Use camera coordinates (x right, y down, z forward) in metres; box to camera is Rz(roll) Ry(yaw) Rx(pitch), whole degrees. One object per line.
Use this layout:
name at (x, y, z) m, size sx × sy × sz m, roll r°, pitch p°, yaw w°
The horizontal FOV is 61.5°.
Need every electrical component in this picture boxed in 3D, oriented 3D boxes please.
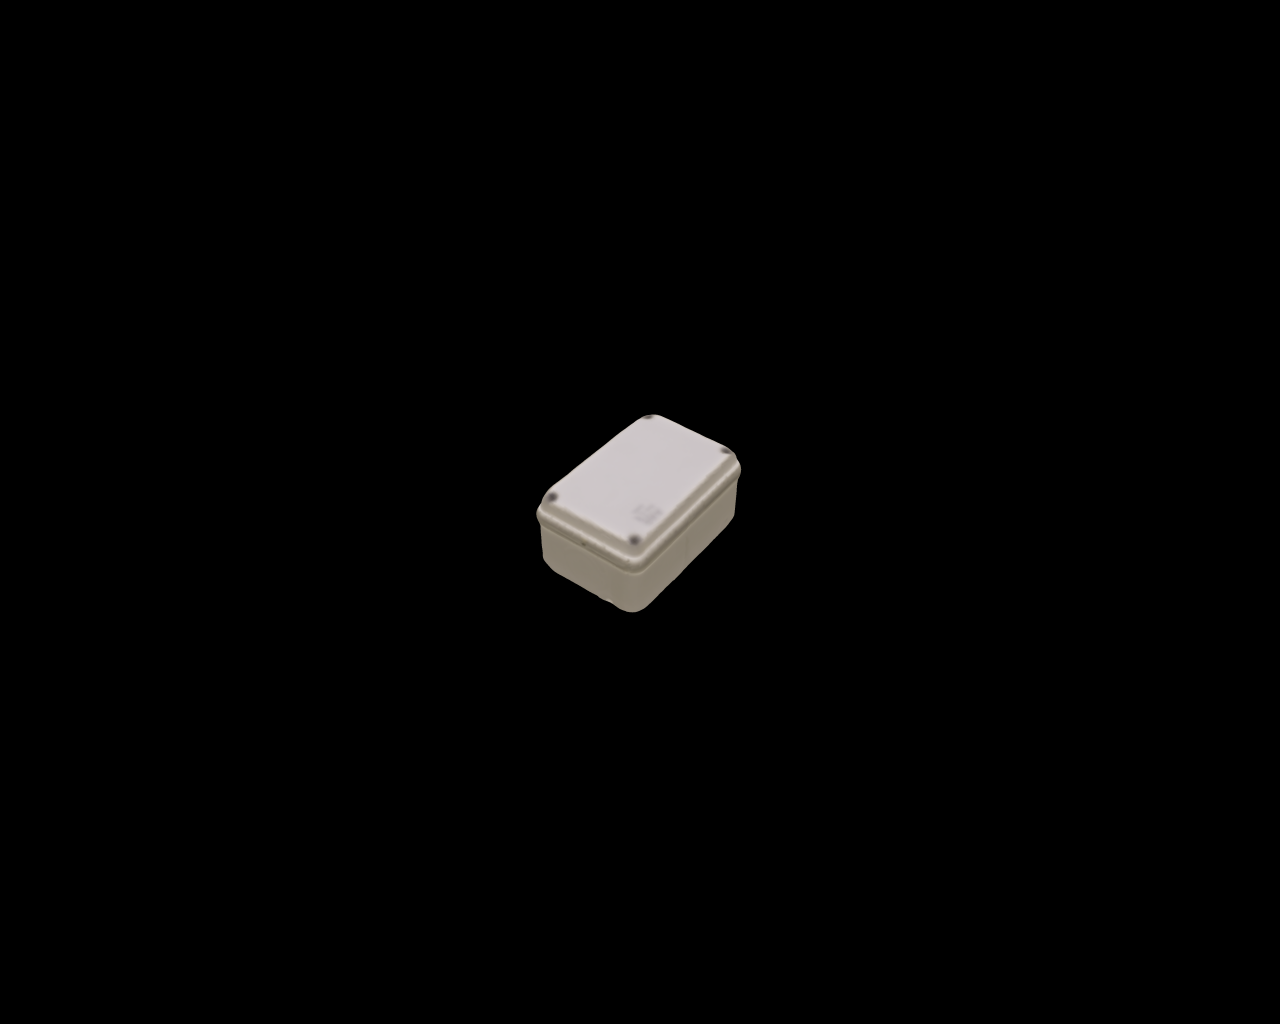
electrical component at (0.001, -0.003, 0.650) m, size 0.078 × 0.057 × 0.113 m, roll 27°, pitch 50°, yaw 26°
